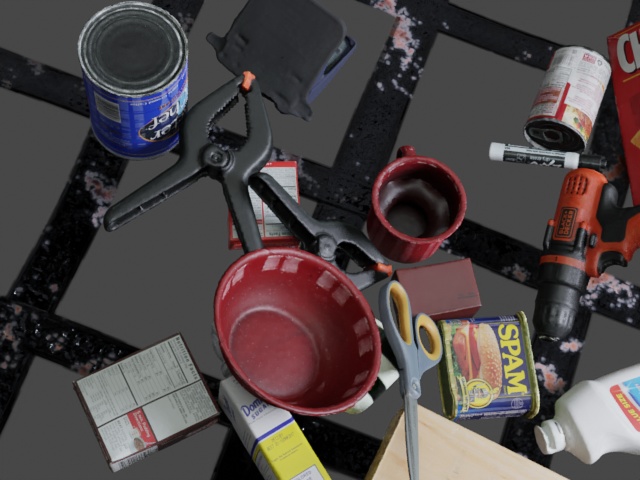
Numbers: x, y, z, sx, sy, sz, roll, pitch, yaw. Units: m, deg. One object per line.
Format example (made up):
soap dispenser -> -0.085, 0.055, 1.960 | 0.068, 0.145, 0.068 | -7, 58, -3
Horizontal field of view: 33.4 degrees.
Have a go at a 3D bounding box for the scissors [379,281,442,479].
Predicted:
scissors -> 0.090, 0.130, 0.951 | 0.016, 0.096, 0.202 | -28, 54, 29

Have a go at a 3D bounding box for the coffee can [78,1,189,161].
coffee can -> -0.181, -0.153, 1.052 | 0.102, 0.140, 0.103 | 2, 69, -6

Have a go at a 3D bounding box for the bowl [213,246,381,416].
bowl -> -0.029, 0.088, 0.935 | 0.162, 0.055, 0.162 | 16, 53, -22

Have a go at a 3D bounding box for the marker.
marker -> 0.239, -0.086, 1.122 | 0.121, 0.020, 0.020 | 8, 68, 15

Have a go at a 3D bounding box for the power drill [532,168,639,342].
power drill -> 0.305, 0.020, 1.040 | 0.188, 0.057, 0.184 | 6, 74, 35

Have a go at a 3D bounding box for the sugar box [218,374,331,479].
sugar box -> -0.030, 0.200, 0.961 | 0.048, 0.093, 0.176 | -27, 75, -16

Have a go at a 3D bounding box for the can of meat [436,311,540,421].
can of meat -> 0.159, 0.124, 1.033 | 0.084, 0.057, 0.102 | -3, 69, -5

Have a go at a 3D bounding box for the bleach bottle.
bleach bottle -> 0.332, 0.167, 1.033 | 0.250, 0.068, 0.102 | -15, 72, -9

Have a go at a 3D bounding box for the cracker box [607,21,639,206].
cracker box -> 0.393, -0.142, 1.098 | 0.072, 0.164, 0.213 | 14, 64, -40

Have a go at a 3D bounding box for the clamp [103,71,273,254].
clamp -> -0.113, -0.073, 1.050 | 0.164, 0.036, 0.210 | 13, 71, -4

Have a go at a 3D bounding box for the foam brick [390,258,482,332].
foam brick -> 0.113, 0.055, 1.055 | 0.078, 0.051, 0.053 | -8, 72, -9

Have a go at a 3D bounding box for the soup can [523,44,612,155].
soup can -> 0.265, -0.149, 1.140 | 0.068, 0.068, 0.102 | 23, 69, 2

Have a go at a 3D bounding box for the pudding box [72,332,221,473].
pudding box -> -0.161, 0.150, 0.995 | 0.113, 0.039, 0.090 | -23, 73, -16

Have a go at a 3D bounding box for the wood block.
wood block -> 0.148, 0.238, 0.969 | 0.206, 0.091, 0.090 | 26, 68, 4

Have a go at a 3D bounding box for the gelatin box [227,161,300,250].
gelatin box -> -0.058, -0.035, 1.081 | 0.073, 0.030, 0.089 | -2, 70, -9

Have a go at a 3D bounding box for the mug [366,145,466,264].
mug -> 0.090, -0.037, 1.070 | 0.093, 0.081, 0.117 | -6, 70, -9

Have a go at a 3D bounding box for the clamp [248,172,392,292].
clamp -> -0.007, 0.001, 1.034 | 0.171, 0.039, 0.120 | 10, 76, -34
